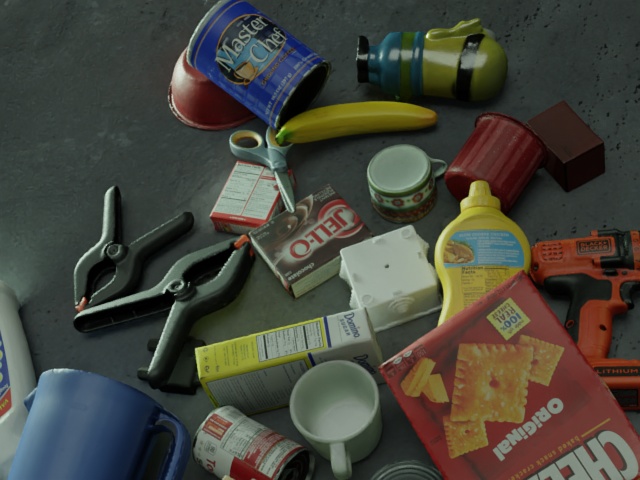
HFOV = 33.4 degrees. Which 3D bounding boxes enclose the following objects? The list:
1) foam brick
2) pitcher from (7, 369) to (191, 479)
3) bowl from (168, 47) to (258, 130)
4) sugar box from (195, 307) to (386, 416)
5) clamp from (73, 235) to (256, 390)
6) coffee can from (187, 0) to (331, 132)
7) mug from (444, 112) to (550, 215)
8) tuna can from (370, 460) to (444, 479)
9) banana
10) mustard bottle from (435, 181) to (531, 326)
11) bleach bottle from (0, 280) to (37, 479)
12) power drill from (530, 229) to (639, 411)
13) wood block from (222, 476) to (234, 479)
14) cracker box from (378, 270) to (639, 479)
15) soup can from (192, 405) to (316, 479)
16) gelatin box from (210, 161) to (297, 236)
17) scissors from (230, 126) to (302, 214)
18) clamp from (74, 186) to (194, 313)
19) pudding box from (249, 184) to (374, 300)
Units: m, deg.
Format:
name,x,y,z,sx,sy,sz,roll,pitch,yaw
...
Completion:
name,x,y,z,sx,sy,sz,roll,pitch,yaw
foam brick,0.270,-0.103,1.175,0.053,0.051,0.078,-28,52,-4
pitcher,-0.233,0.255,1.012,0.149,0.144,0.242,-30,39,53
bowl,-0.126,-0.218,1.366,0.162,0.055,0.162,-8,53,10
sugar box,-0.027,0.125,1.067,0.176,0.093,0.048,-16,53,3
clamp,-0.160,0.063,1.172,0.165,0.036,0.209,20,53,38
coffee can,-0.072,-0.209,1.265,0.140,0.103,0.102,38,70,10
mug,0.182,-0.079,1.167,0.081,0.093,0.117,-54,29,-18
tuna can,0.083,0.249,0.984,0.086,0.033,0.086,-8,53,10
banana,0.037,-0.136,1.259,0.197,0.037,0.070,-11,34,-12
mustard bottle,0.164,0.031,1.072,0.096,0.058,0.191,-1,71,5
bleach bottle,-0.344,0.164,1.148,0.102,0.068,0.251,-28,55,-6
power drill,0.300,0.072,1.038,0.185,0.057,0.187,-6,51,16
wood block,-0.095,0.328,0.941,0.090,0.091,0.206,22,63,28
cracker box,0.175,0.160,0.950,0.164,0.072,0.214,-34,67,6
soup can,-0.065,0.210,1.031,0.102,0.068,0.068,24,64,30
gelatin box,-0.077,-0.047,1.244,0.073,0.030,0.089,9,55,22
scissors,-0.065,-0.086,1.235,0.096,0.016,0.201,-2,34,7
clamp,-0.239,0.012,1.241,0.120,0.039,0.171,25,65,30
pudding box,-0.008,0.001,1.184,0.113,0.039,0.090,-33,54,-9
